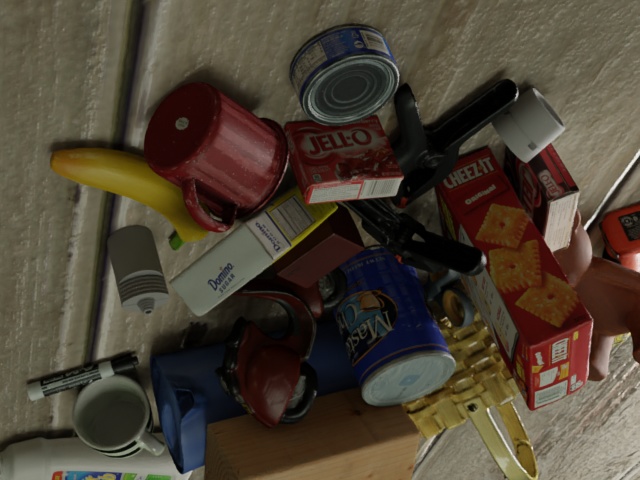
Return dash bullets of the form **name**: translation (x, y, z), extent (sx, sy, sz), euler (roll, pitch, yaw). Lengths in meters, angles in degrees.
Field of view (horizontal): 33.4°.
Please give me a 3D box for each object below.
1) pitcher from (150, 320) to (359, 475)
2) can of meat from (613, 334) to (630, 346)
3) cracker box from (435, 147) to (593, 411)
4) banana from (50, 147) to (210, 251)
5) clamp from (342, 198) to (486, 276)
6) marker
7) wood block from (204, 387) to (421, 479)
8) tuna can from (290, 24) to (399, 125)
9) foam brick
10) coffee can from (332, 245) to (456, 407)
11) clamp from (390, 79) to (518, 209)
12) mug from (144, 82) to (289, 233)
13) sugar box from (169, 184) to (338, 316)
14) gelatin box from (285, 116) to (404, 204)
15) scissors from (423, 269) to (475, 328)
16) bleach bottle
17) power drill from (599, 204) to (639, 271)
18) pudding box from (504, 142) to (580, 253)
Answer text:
- **pitcher**: translation (-0.065, 0.168, 1.204), extent (0.242, 0.149, 0.145), euler (-13, 120, -18)
- **can of meat**: translation (0.367, 0.106, 1.407), extent (0.102, 0.057, 0.084), euler (-15, 151, -8)
- **cracker box**: translation (0.190, 0.039, 1.054), extent (0.072, 0.214, 0.164), euler (-23, 149, -2)
- **banana**: translation (-0.147, -0.036, 0.919), extent (0.070, 0.037, 0.197), euler (-29, 147, 12)
- **clamp**: translation (0.088, 0.000, 1.021), extent (0.036, 0.165, 0.210), euler (-56, 164, -5)
- **marker**: translation (-0.256, 0.147, 1.155), extent (0.121, 0.020, 0.020), euler (-17, 148, -6)
- **wood block**: translation (-0.009, 0.230, 1.126), extent (0.205, 0.091, 0.090), euler (-10, 128, -24)
- **tuna can**: translation (0.021, -0.133, 0.870), extent (0.086, 0.034, 0.086), euler (-14, 148, -9)
- **foam brick**: translation (-0.007, 0.001, 1.042), extent (0.078, 0.051, 0.052), euler (-35, 144, 23)
- **coffee can**: translation (0.072, 0.091, 1.137), extent (0.102, 0.140, 0.103), euler (-14, 148, -10)
- **clamp**: translation (0.092, -0.089, 0.973), extent (0.120, 0.039, 0.172), euler (5, 141, -28)
- **mug**: translation (-0.086, -0.062, 0.846), extent (0.093, 0.117, 0.081), euler (-14, 150, 34)
- **sugar box**: translation (-0.053, 0.002, 0.934), extent (0.093, 0.048, 0.176), euler (-37, -176, 25)
- **gelatin box**: translation (0.019, -0.071, 0.926), extent (0.089, 0.073, 0.030), euler (-6, 144, -20)
- **scissors**: translation (0.128, 0.070, 1.154), extent (0.016, 0.096, 0.202), euler (-17, 157, -13)
- **bleach bottle**: translation (-0.287, 0.277, 1.297), extent (0.250, 0.068, 0.103), euler (6, 140, -32)
- **power drill**: translation (0.400, 0.022, 1.295), extent (0.184, 0.057, 0.187), euler (-17, 148, -4)
- **pudding box**: translation (0.216, -0.048, 1.055), extent (0.039, 0.090, 0.113), euler (-20, 149, -3)
